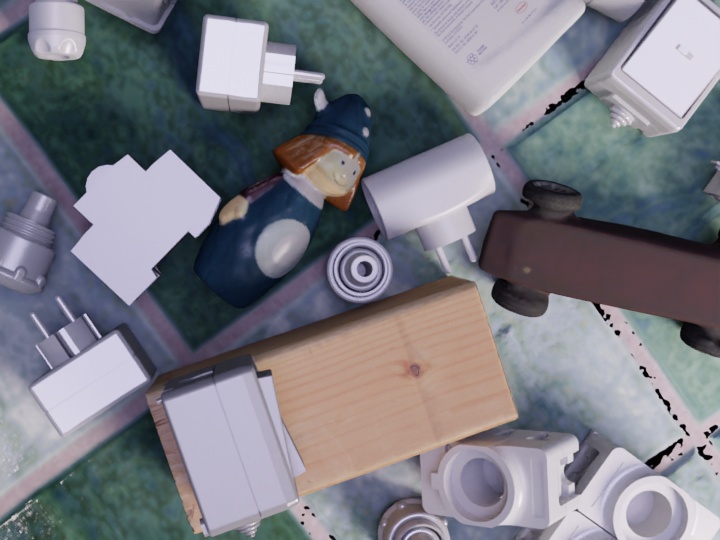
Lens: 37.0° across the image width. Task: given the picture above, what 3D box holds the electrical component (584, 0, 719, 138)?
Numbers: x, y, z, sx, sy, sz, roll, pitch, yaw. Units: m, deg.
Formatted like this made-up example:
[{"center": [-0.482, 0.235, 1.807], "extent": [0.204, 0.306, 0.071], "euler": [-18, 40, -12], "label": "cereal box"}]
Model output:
[{"center": [0.197, -0.132, 0.704], "extent": [0.062, 0.061, 0.096], "euler": [37, 88, -7], "label": "electrical component"}]

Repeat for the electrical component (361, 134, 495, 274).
[{"center": [0.051, -0.038, 0.701], "extent": [0.077, 0.044, 0.079], "euler": [-24, 95, -5], "label": "electrical component"}]

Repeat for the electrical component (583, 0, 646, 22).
[{"center": [0.164, -0.195, 0.702], "extent": [0.047, 0.055, 0.055], "euler": [27, 90, -10], "label": "electrical component"}]

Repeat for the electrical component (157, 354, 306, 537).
[{"center": [-0.066, 0.100, 0.595], "extent": [0.061, 0.062, 0.096], "euler": [-19, 94, -5], "label": "electrical component"}]

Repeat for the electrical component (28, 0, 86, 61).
[{"center": [-0.190, -0.164, 0.674], "extent": [0.035, 0.035, 0.061], "euler": [-1, 90, -6], "label": "electrical component"}]

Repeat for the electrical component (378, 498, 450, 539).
[{"center": [0.038, 0.178, 0.701], "extent": [0.048, 0.062, 0.048], "euler": [0, 93, -6], "label": "electrical component"}]

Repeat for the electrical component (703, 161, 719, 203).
[{"center": [0.271, -0.063, 0.724], "extent": [0.066, 0.048, 0.055], "euler": [33, 97, -7], "label": "electrical component"}]

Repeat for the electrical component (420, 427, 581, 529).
[{"center": [0.087, 0.131, 0.685], "extent": [0.089, 0.056, 0.050], "euler": [-1, 94, 35], "label": "electrical component"}]

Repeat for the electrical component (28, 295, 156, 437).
[{"center": [-0.178, 0.053, 0.679], "extent": [0.066, 0.047, 0.076], "euler": [-33, 96, -4], "label": "electrical component"}]

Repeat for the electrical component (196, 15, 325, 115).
[{"center": [-0.060, -0.123, 0.665], "extent": [0.076, 0.083, 0.047], "euler": [6, 92, -6], "label": "electrical component"}]

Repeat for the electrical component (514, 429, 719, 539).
[{"center": [0.155, 0.197, 0.715], "extent": [0.089, 0.062, 0.150], "euler": [36, 89, -7], "label": "electrical component"}]

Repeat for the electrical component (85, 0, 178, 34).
[{"center": [-0.143, -0.208, 0.656], "extent": [0.100, 0.048, 0.099], "euler": [26, 69, -7], "label": "electrical component"}]

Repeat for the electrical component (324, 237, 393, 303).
[{"center": [0.000, 0.000, 0.688], "extent": [0.043, 0.062, 0.043], "euler": [0, 89, -5], "label": "electrical component"}]

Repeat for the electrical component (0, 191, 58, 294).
[{"center": [-0.211, -0.019, 0.675], "extent": [0.048, 0.048, 0.062], "euler": [25, 83, -7], "label": "electrical component"}]
